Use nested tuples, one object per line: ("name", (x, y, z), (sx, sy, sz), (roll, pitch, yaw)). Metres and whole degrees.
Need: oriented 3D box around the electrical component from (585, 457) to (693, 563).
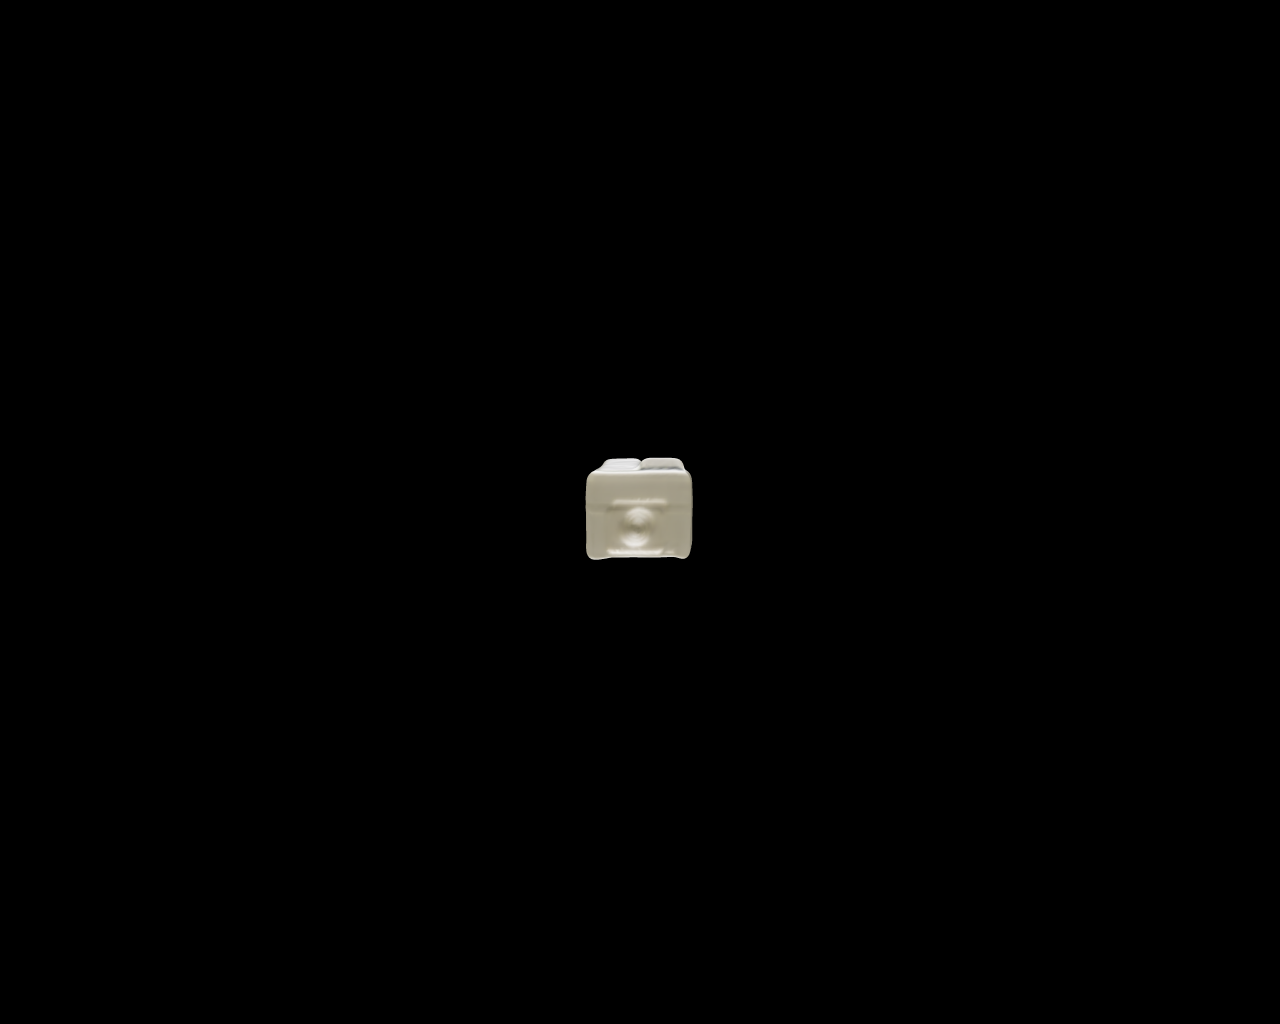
("electrical component", (0.001, -0.003, 0.650), (0.062, 0.061, 0.096), (0, 2, 4))
